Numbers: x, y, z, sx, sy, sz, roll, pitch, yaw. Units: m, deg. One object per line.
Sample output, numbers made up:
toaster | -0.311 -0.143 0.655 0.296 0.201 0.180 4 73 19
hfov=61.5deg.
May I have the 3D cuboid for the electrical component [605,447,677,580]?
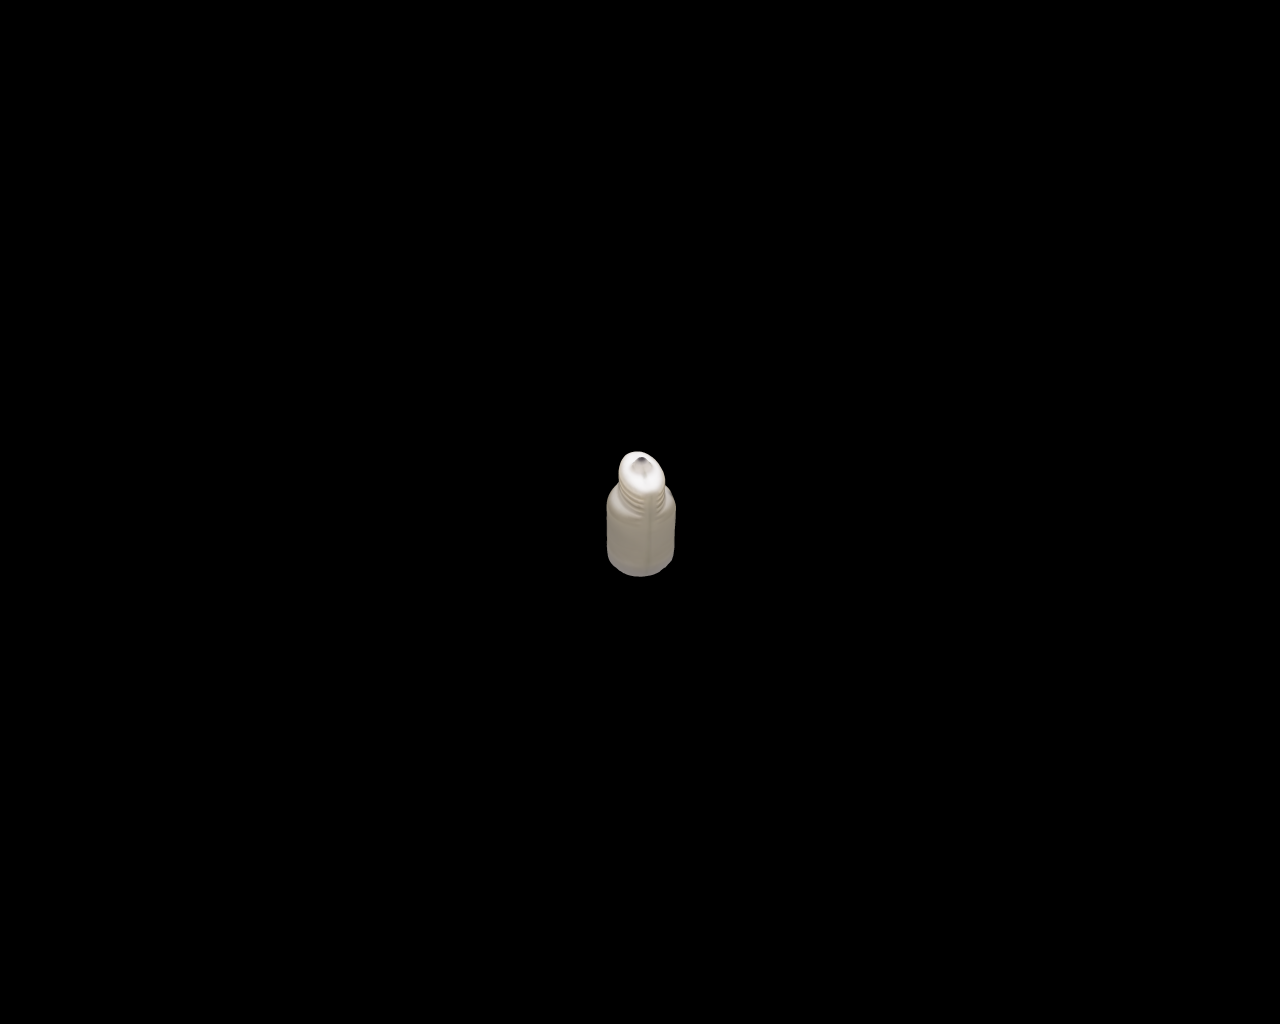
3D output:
electrical component | 0.001 -0.003 0.650 0.043 0.080 0.043 0 42 0
